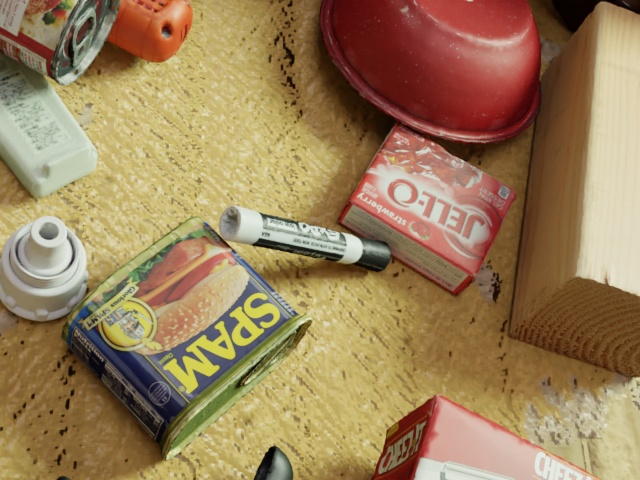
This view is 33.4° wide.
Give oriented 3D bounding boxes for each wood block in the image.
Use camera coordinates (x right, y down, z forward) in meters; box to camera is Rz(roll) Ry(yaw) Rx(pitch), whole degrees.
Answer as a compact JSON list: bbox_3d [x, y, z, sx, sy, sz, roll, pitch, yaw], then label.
[{"bbox_3d":[0.186,-0.033,0.663,0.090,0.090,0.206,18,59,-7],"label":"wood block"}]

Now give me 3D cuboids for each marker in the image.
[{"bbox_3d":[-0.004,0.001,0.595,0.120,0.020,0.020,12,56,-42],"label":"marker"}]

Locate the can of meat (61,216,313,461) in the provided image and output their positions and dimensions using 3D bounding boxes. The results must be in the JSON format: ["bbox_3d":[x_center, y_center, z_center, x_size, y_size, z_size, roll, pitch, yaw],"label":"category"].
[{"bbox_3d":[-0.069,0.048,0.553,0.084,0.057,0.102,44,58,11],"label":"can of meat"}]

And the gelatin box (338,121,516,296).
[{"bbox_3d":[0.066,-0.020,0.650,0.089,0.030,0.073,32,57,0],"label":"gelatin box"}]

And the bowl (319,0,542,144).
[{"bbox_3d":[0.083,-0.139,0.689,0.162,0.055,0.162,13,49,-15],"label":"bowl"}]

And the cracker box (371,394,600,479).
[{"bbox_3d":[0.081,0.208,0.503,0.164,0.072,0.213,29,56,-9],"label":"cracker box"}]

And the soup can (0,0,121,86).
[{"bbox_3d":[-0.168,-0.137,0.579,0.102,0.069,0.068,28,57,1],"label":"soup can"}]

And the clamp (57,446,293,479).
[{"bbox_3d":[-0.049,0.178,0.500,0.120,0.039,0.171,-15,74,-20],"label":"clamp"}]

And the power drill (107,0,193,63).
[{"bbox_3d":[-0.135,-0.213,0.674,0.184,0.057,0.187,29,59,-1],"label":"power drill"}]
